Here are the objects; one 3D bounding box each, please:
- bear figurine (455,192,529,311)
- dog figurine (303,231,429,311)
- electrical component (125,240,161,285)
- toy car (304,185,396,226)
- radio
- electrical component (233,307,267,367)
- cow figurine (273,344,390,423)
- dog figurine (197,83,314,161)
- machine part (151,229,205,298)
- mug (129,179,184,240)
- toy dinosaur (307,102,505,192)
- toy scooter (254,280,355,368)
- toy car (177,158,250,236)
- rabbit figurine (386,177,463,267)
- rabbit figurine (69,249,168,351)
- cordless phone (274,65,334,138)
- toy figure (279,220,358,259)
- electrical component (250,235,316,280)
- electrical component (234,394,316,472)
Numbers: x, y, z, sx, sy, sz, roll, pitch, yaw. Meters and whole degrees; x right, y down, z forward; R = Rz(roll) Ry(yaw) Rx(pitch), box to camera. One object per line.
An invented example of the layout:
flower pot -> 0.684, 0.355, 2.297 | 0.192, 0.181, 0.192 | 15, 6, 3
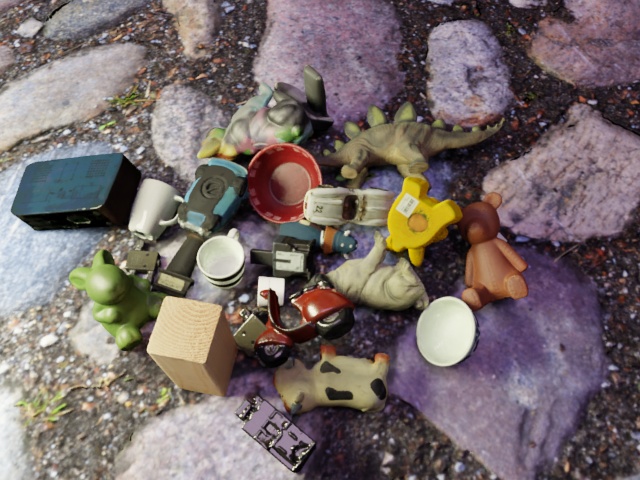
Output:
bear figurine -> 0.305, 0.017, 0.986 | 0.120, 0.132, 0.195 | -18, 87, 27
dog figurine -> 0.079, 0.103, 0.982 | 0.190, 0.121, 0.172 | -40, 62, -7
electrical component -> -0.340, 0.043, 1.038 | 0.063, 0.021, 0.094 | 3, 60, 0
toy car -> 0.064, -0.066, 1.049 | 0.202, 0.073, 0.056 | 0, 15, -24
radio -> -0.477, -0.092, 1.050 | 0.230, 0.073, 0.131 | -4, 61, 16
electrical component -> -0.109, 0.168, 0.966 | 0.102, 0.045, 0.078 | 36, 95, 20
cow figurine -> 0.017, 0.246, 0.904 | 0.195, 0.085, 0.127 | 8, 55, 2
dog figurine -> -0.146, -0.209, 1.121 | 0.219, 0.108, 0.192 | -44, 52, -12
machine part -> -0.264, 0.045, 1.032 | 0.084, 0.039, 0.139 | 12, 63, 14
mug -> -0.321, -0.053, 1.061 | 0.110, 0.080, 0.107 | 14, 71, 15
toy dinosaur -> 0.180, -0.201, 1.139 | 0.472, 0.105, 0.198 | -2, 58, -6
toy scooter -> -0.038, 0.123, 0.918 | 0.184, 0.075, 0.135 | -26, 57, -1
toy car -> -0.201, -0.072, 1.057 | 0.109, 0.102, 0.161 | 18, 71, 17
rabbit figurine -> 0.198, -0.031, 1.029 | 0.122, 0.173, 0.162 | 27, 109, 14
rabbit figurine -> -0.350, 0.085, 0.931 | 0.121, 0.170, 0.159 | -40, 70, -21
cordless phone -> -0.041, -0.317, 1.151 | 0.089, 0.184, 0.147 | -39, 69, -15
toy figure -> -0.002, -0.004, 1.049 | 0.155, 0.064, 0.058 | 8, 46, 4
electrical component -> -0.068, 0.033, 1.015 | 0.119, 0.074, 0.048 | 2, 18, 12
electrical component -> -0.072, 0.304, 0.848 | 0.134, 0.114, 0.058 | 35, 68, 16
